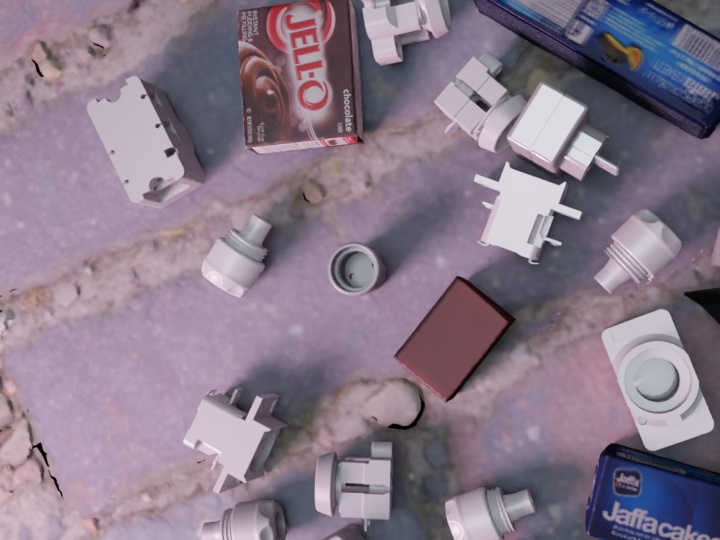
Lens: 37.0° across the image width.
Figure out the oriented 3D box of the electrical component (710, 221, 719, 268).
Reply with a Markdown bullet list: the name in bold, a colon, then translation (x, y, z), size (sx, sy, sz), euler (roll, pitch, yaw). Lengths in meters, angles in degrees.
- **electrical component**: translation (0.276, -0.023, 0.734), size (0.056, 0.089, 0.050), euler (12, 90, 13)

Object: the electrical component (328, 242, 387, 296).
- **electrical component**: translation (0.000, 0.000, 0.817), size (0.040, 0.046, 0.040), euler (0, 88, 13)

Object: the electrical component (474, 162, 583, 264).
- **electrical component**: translation (0.120, -0.041, 0.794), size (0.081, 0.042, 0.063), euler (22, 94, 13)

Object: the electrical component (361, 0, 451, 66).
- **electrical component**: translation (0.035, -0.200, 0.811), size (0.057, 0.058, 0.078), euler (-10, 85, 15)

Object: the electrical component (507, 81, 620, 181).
- **electrical component**: translation (0.152, -0.089, 0.767), size (0.076, 0.083, 0.047), euler (33, 95, 12)

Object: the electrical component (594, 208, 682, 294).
- **electrical component**: translation (0.197, -0.010, 0.775), size (0.062, 0.043, 0.043), euler (-45, 80, 9)

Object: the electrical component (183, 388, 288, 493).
- **electrical component**: translation (-0.099, 0.128, 0.837), size (0.064, 0.042, 0.081), euler (26, 93, 16)

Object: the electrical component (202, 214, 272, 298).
- **electrical component**: translation (-0.092, -0.014, 0.840), size (0.043, 0.043, 0.062), euler (34, 94, 12)

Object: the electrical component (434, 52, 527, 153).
- **electrical component**: translation (0.094, -0.120, 0.802), size (0.055, 0.048, 0.066), euler (44, 97, 18)

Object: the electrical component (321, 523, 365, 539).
- **electrical component**: translation (-0.032, 0.241, 0.807), size (0.096, 0.061, 0.061), euler (-32, 81, 10)

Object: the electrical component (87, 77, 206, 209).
- **electrical component**: translation (-0.167, -0.099, 0.853), size (0.050, 0.056, 0.089), euler (-28, 82, 10)

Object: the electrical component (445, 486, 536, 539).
- **electrical component**: translation (0.097, 0.179, 0.790), size (0.062, 0.043, 0.043), euler (-22, 83, 10)

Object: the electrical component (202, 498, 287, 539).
- **electrical component**: translation (-0.091, 0.200, 0.831), size (0.062, 0.043, 0.043), euler (-10, 86, 14)

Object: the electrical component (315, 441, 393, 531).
- **electrical component**: translation (-0.004, 0.162, 0.813), size (0.055, 0.048, 0.066), euler (1, 88, 5)

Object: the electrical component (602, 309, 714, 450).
- **electrical component**: translation (0.210, 0.077, 0.762), size (0.050, 0.056, 0.089), euler (-22, 83, 11)
